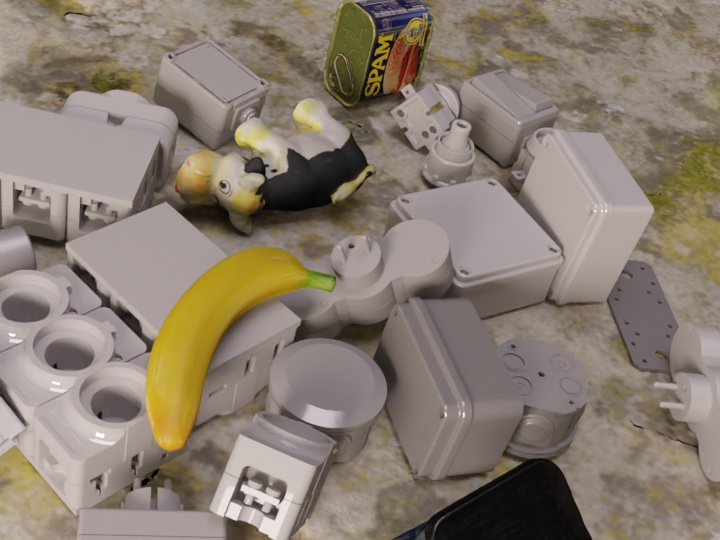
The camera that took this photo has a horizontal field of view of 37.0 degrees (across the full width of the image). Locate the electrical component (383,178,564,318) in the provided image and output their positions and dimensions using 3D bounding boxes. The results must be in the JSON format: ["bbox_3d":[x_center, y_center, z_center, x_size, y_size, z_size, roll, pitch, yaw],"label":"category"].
[{"bbox_3d":[0.091,-0.017,0.887,0.109,0.056,0.108,-13,48,-29],"label":"electrical component"}]

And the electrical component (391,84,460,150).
[{"bbox_3d":[0.066,-0.151,1.035,0.066,0.048,0.055,55,39,-6],"label":"electrical component"}]

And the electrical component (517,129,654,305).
[{"bbox_3d":[0.183,-0.045,0.908,0.056,0.108,0.108,0,43,-21],"label":"electrical component"}]

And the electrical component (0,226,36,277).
[{"bbox_3d":[-0.271,-0.006,0.774,0.078,0.040,0.040,-17,50,-31],"label":"electrical component"}]

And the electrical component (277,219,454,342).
[{"bbox_3d":[0.000,0.000,0.789,0.138,0.073,0.052,-21,55,-3],"label":"electrical component"}]

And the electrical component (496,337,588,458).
[{"bbox_3d":[0.124,0.092,0.778,0.080,0.051,0.080,9,41,-8],"label":"electrical component"}]

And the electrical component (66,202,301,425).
[{"bbox_3d":[-0.128,0.030,0.761,0.150,0.061,0.089,39,46,25],"label":"electrical component"}]

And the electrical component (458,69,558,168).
[{"bbox_3d":[0.146,-0.149,1.050,0.062,0.061,0.096,-23,54,-36],"label":"electrical component"}]

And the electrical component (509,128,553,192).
[{"bbox_3d":[0.174,-0.099,1.006,0.066,0.055,0.048,-9,46,-27],"label":"electrical component"}]

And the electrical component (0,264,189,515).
[{"bbox_3d":[-0.189,0.070,0.698,0.089,0.061,0.150,-28,56,-39],"label":"electrical component"}]

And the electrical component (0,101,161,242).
[{"bbox_3d":[-0.242,-0.071,0.841,0.150,0.061,0.089,12,40,-3],"label":"electrical component"}]

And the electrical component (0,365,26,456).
[{"bbox_3d":[-0.262,0.109,0.624,0.063,0.079,0.121,52,46,-2],"label":"electrical component"}]

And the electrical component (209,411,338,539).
[{"bbox_3d":[-0.049,0.122,0.653,0.050,0.055,0.089,22,0,8],"label":"electrical component"}]

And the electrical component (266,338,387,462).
[{"bbox_3d":[-0.025,0.090,0.735,0.080,0.051,0.080,9,41,-8],"label":"electrical component"}]

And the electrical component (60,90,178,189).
[{"bbox_3d":[-0.204,-0.112,0.905,0.095,0.053,0.059,11,41,-5],"label":"electrical component"}]

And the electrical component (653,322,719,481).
[{"bbox_3d":[0.258,0.097,0.811,0.074,0.052,0.138,7,44,-10],"label":"electrical component"}]

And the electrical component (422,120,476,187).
[{"bbox_3d":[0.085,-0.107,0.983,0.048,0.062,0.048,9,41,-8],"label":"electrical component"}]

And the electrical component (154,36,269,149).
[{"bbox_3d":[-0.131,-0.154,0.975,0.096,0.061,0.062,39,45,14],"label":"electrical component"}]

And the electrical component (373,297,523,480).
[{"bbox_3d":[0.057,0.081,0.750,0.057,0.078,0.113,-1,43,-23],"label":"electrical component"}]

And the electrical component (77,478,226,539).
[{"bbox_3d":[-0.123,0.154,0.634,0.083,0.047,0.075,4,42,-13],"label":"electrical component"}]
